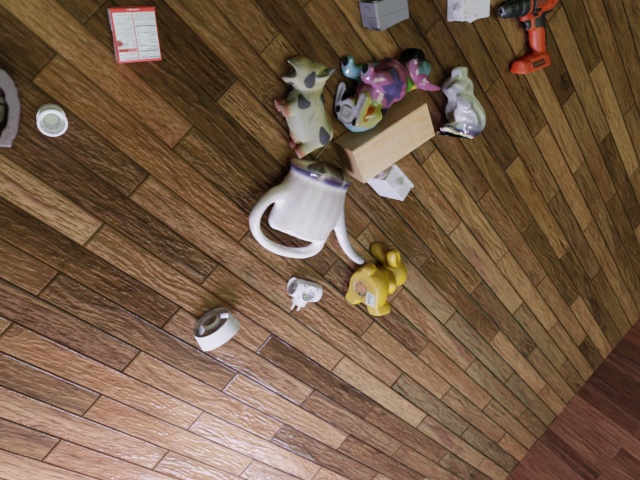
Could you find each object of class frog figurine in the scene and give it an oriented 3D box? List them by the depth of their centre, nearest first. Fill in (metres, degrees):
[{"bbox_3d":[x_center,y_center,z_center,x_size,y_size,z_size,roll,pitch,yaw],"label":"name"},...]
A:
[{"bbox_3d":[0.344,-0.326,1.229,0.137,0.123,0.158,-1,107,-66],"label":"frog figurine"}]

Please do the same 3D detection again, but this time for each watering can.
[{"bbox_3d":[0.004,-0.058,1.153,0.346,0.105,0.222,14,104,-39],"label":"watering can"}]
